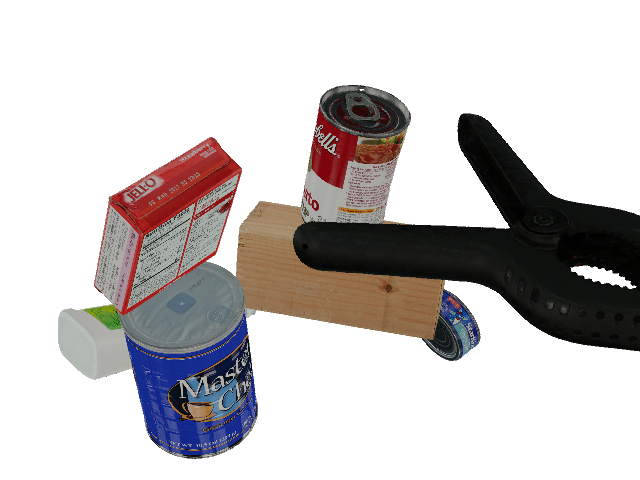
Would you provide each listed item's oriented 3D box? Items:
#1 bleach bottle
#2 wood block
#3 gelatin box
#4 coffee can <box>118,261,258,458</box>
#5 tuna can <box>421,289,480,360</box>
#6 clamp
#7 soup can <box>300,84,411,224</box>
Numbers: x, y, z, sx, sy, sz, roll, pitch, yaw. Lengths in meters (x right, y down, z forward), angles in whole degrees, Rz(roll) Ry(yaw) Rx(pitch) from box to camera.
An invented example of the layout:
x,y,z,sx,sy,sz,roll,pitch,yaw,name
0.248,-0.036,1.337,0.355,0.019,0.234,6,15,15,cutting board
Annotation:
x,y,z,sx,sy,sz,roll,pitch,yaw,name
-0.195,0.104,1.345,0.250,0.068,0.103,-13,28,-38,bleach bottle
0.024,0.029,1.093,0.206,0.091,0.090,10,22,8,wood block
-0.086,-0.007,0.590,0.073,0.030,0.089,-36,-18,-33,gelatin box
-0.109,0.102,0.909,0.103,0.140,0.103,-2,41,1,coffee can
0.147,0.100,1.265,0.033,0.086,0.086,-35,15,-23,tuna can
0.102,0.006,0.545,0.164,0.036,0.210,-30,46,-32,clamp
0.025,-0.057,0.808,0.068,0.102,0.068,7,38,-6,soup can
